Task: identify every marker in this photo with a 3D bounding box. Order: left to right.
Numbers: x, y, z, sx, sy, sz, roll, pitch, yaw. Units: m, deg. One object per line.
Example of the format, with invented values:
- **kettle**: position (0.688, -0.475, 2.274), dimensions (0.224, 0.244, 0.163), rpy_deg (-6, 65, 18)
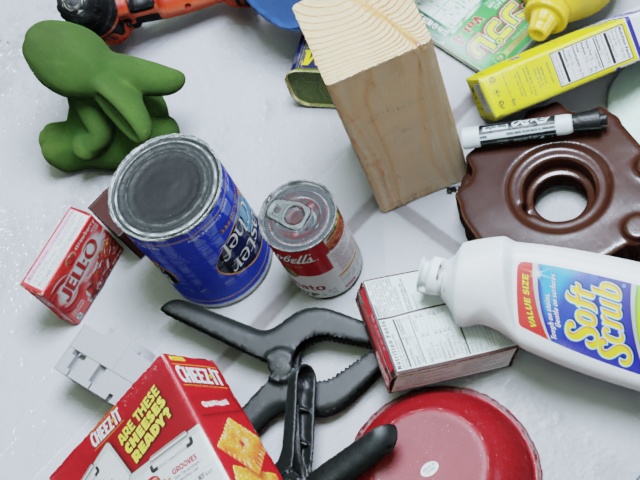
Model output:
- **marker**: position (0.180, -0.094, 0.900), dimensions (0.121, 0.020, 0.020), rpy_deg (-7, 62, 16)

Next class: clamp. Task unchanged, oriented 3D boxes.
- **clamp**: position (-0.034, 0.120, 0.907), dimensions (0.210, 0.036, 0.164), rpy_deg (-7, 71, 10)
- **clamp**: position (-0.006, 0.192, 0.831), dimensions (0.120, 0.039, 0.171), rpy_deg (16, 87, 52)

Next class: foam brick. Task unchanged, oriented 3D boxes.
- **foam brick**: position (-0.169, -0.033, 1.018), dimensions (0.078, 0.051, 0.053), rpy_deg (-46, 61, -9)

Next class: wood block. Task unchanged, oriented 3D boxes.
- **wood block**: position (0.057, -0.122, 0.905), dimensions (0.090, 0.206, 0.091), rpy_deg (-23, 59, 4)

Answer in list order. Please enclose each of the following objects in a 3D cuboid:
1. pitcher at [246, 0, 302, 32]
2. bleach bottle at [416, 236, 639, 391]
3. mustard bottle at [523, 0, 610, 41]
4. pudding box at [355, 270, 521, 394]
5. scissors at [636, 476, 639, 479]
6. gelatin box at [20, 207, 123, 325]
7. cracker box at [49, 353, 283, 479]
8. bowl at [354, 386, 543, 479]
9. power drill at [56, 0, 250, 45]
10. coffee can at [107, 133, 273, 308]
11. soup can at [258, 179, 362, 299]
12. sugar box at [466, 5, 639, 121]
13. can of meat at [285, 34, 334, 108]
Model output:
- **pitcher**: position (0.035, -0.305, 1.023), dimensions (0.149, 0.145, 0.242), rpy_deg (10, 51, 46)
- **bleach bottle**: position (0.197, 0.060, 0.817), dimensions (0.251, 0.068, 0.102), rpy_deg (12, 95, 13)
- **mustard bottle**: position (0.236, -0.261, 0.997), dimensions (0.096, 0.058, 0.191), rpy_deg (20, 65, 19)
- **pudding box**: position (0.095, 0.069, 0.872), dimensions (0.113, 0.039, 0.090), rpy_deg (-11, 60, -13)
- **scissors**: position (0.214, 0.182, 0.786), dimensions (0.202, 0.016, 0.096), rpy_deg (14, 59, 7)
- **gelatin box**: position (-0.229, 0.025, 0.994), dimensions (0.030, 0.073, 0.089), rpy_deg (20, 71, 25)
- **cracker box**: position (-0.104, 0.222, 0.828), dimensions (0.164, 0.072, 0.214), rpy_deg (-47, 57, 20)
- **bowl**: position (0.089, 0.182, 0.828), dimensions (0.162, 0.055, 0.162), rpy_deg (-7, 62, 14)
- **power drill**: position (-0.160, -0.245, 1.066), dimensions (0.187, 0.184, 0.057), rpy_deg (-14, 96, 2)
- **coffee can**: position (-0.111, -0.014, 0.939), dimensions (0.103, 0.140, 0.103), rpy_deg (-7, 62, 13)
- **soup can**: position (-0.006, 0.001, 0.922), dimensions (0.068, 0.102, 0.068), rpy_deg (-7, 62, 13)
- **sugar box**: position (0.221, -0.159, 0.939), dimensions (0.176, 0.093, 0.048), rpy_deg (-25, 98, 4)
- **can of meat**: position (0.026, -0.177, 1.031), dimensions (0.102, 0.057, 0.084), rpy_deg (5, 63, 19)
